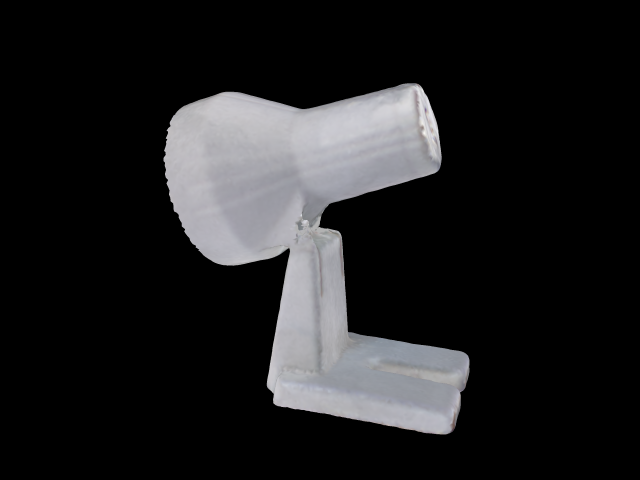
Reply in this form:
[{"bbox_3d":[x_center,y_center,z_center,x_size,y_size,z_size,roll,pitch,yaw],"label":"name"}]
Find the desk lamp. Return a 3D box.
[{"bbox_3d":[0.004,0.001,0.400,0.202,0.214,0.118,5,15,18],"label":"desk lamp"}]
